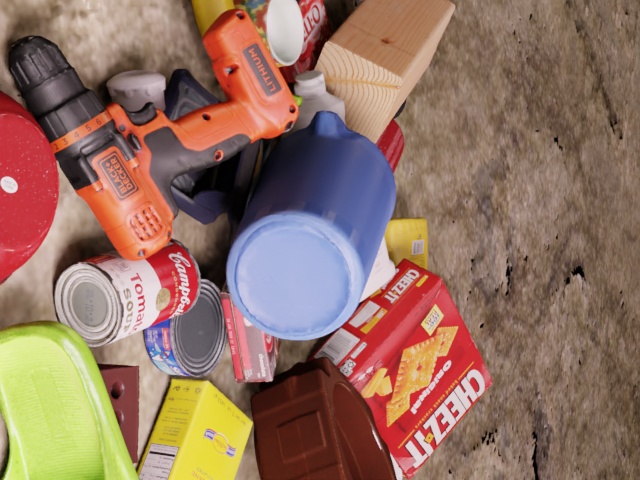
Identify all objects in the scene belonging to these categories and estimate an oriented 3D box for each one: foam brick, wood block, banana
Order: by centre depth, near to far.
[{"bbox_3d":[-0.174,0.135,0.815,0.052,0.051,0.078,3,87,-60],"label":"foam brick"},{"bbox_3d":[-0.081,-0.205,0.972,0.037,0.070,0.198,-71,140,-63],"label":"banana"},{"bbox_3d":[0.067,-0.204,1.170,0.205,0.091,0.090,-56,172,-50],"label":"wood block"}]

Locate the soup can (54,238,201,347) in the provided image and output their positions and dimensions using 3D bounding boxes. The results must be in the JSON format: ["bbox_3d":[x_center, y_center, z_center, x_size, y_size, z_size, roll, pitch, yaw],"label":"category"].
[{"bbox_3d":[-0.151,0.039,0.842,0.102,0.069,0.068,-21,108,-58],"label":"soup can"}]

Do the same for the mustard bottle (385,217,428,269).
[{"bbox_3d":[0.098,0.069,1.296,0.096,0.058,0.191,-5,94,-60],"label":"mustard bottle"}]

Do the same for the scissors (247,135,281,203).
[{"bbox_3d":[-0.073,-0.027,1.033,0.096,0.016,0.201,48,51,-53],"label":"scissors"}]

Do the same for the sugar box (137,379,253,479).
[{"bbox_3d":[-0.119,0.218,0.919,0.093,0.048,0.176,52,45,-48],"label":"sugar box"}]

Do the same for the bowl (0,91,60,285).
[{"bbox_3d":[-0.227,-0.038,0.720,0.161,0.055,0.162,1,88,-60],"label":"bowl"}]

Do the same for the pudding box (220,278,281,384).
[{"bbox_3d":[-0.061,0.067,0.975,0.113,0.039,0.090,-86,169,-71],"label":"pudding box"}]

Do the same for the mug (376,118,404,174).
[{"bbox_3d":[0.037,-0.101,1.171,0.117,0.093,0.081,47,40,-18],"label":"mug"}]

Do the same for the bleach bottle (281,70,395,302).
[{"bbox_3d":[0.014,-0.056,1.106,0.102,0.068,0.251,-35,127,-37],"label":"bleach bottle"}]

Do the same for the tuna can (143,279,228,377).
[{"bbox_3d":[-0.117,0.077,0.936,0.086,0.034,0.086,2,88,-61],"label":"tuna can"}]

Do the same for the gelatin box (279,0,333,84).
[{"bbox_3d":[-0.020,-0.216,1.119,0.089,0.030,0.073,-57,137,-45],"label":"gelatin box"}]

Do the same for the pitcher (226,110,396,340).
[{"bbox_3d":[-0.006,0.001,0.924,0.149,0.145,0.242,47,19,-10],"label":"pitcher"}]

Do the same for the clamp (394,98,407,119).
[{"bbox_3d":[0.073,-0.158,1.275,0.171,0.039,0.120,-53,135,-48],"label":"clamp"}]

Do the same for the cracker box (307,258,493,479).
[{"bbox_3d":[0.100,0.152,1.222,0.164,0.072,0.213,-46,134,-15],"label":"cracker box"}]

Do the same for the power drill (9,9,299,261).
[{"bbox_3d":[-0.122,-0.104,0.819,0.187,0.057,0.184,-35,106,-24],"label":"power drill"}]

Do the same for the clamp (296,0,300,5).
[{"bbox_3d":[-0.033,-0.328,1.090,0.164,0.036,0.210,4,83,-60],"label":"clamp"}]
